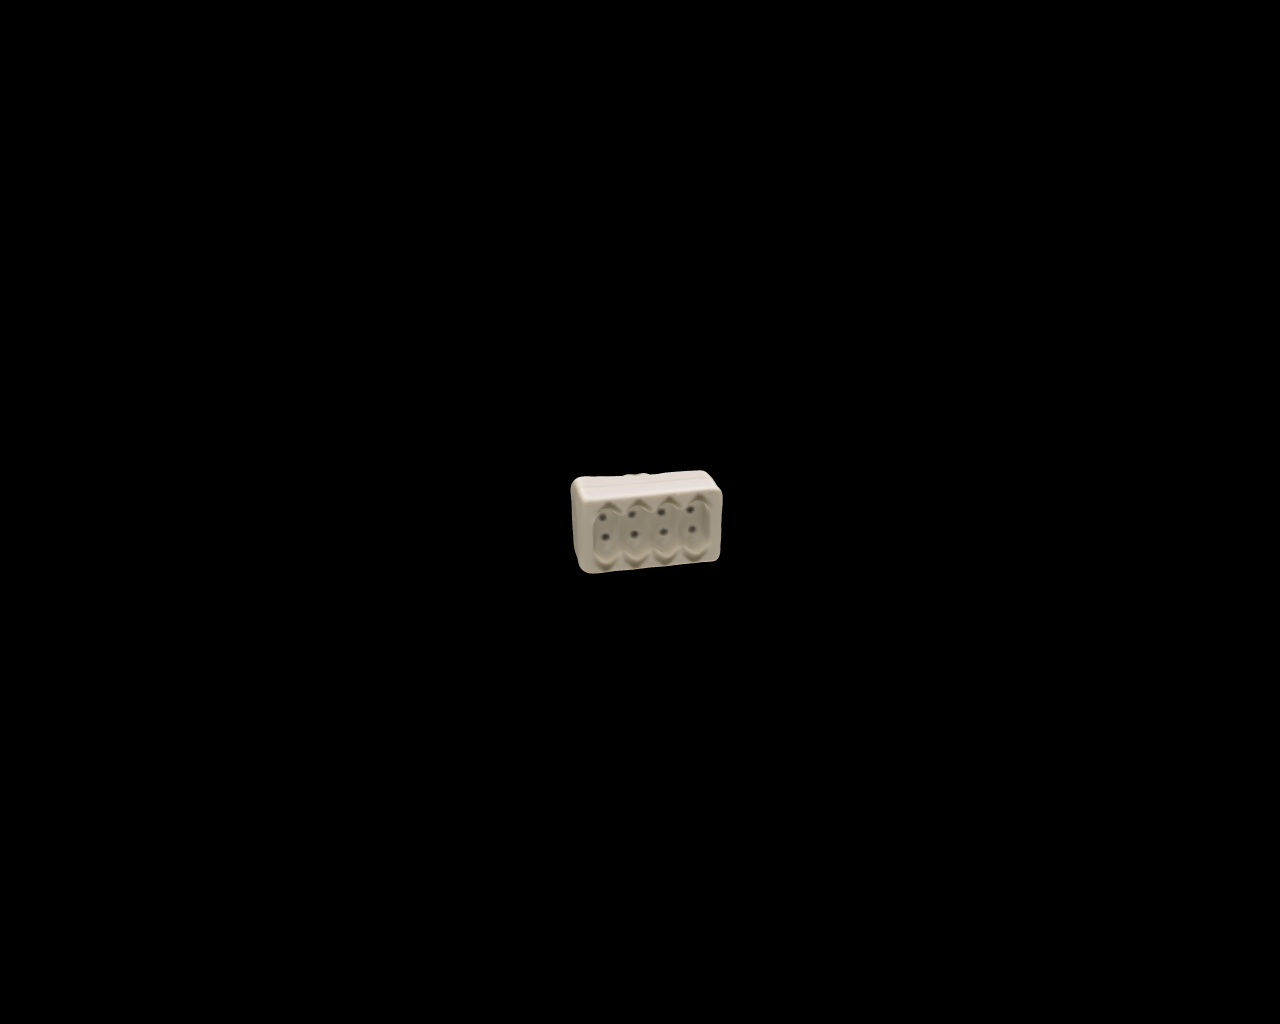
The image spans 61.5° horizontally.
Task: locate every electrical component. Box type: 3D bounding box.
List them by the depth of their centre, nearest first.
[{"bbox_3d":[0.001,-0.003,0.650,0.083,0.047,0.076,-4,24,-9],"label":"electrical component"}]
